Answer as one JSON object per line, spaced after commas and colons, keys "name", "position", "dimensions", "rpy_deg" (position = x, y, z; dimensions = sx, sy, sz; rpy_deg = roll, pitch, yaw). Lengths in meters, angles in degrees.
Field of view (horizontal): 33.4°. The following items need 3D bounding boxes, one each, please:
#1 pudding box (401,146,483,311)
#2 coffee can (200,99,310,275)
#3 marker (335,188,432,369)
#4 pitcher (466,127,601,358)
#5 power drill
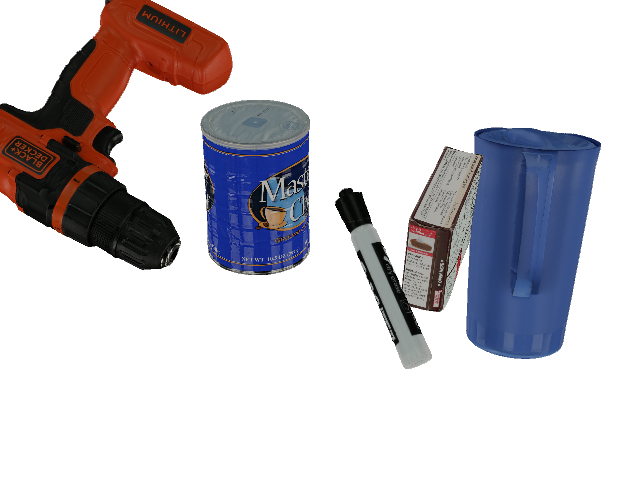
{"name": "pudding box", "position": [0.100, -0.010, 0.876], "dimensions": [0.039, 0.090, 0.113], "rpy_deg": [12, 39, 13]}
{"name": "coffee can", "position": [-0.061, -0.052, 1.034], "dimensions": [0.103, 0.140, 0.103], "rpy_deg": [0, 30, 0]}
{"name": "marker", "position": [0.038, 0.021, 0.665], "dimensions": [0.020, 0.121, 0.020], "rpy_deg": [-20, -18, -7]}
{"name": "pitcher", "position": [0.222, 0.003, 1.156], "dimensions": [0.148, 0.243, 0.145], "rpy_deg": [-8, 19, -36]}
{"name": "power drill", "position": [-0.143, -0.083, 0.765], "dimensions": [0.184, 0.187, 0.057], "rpy_deg": [30, -30, 9]}
